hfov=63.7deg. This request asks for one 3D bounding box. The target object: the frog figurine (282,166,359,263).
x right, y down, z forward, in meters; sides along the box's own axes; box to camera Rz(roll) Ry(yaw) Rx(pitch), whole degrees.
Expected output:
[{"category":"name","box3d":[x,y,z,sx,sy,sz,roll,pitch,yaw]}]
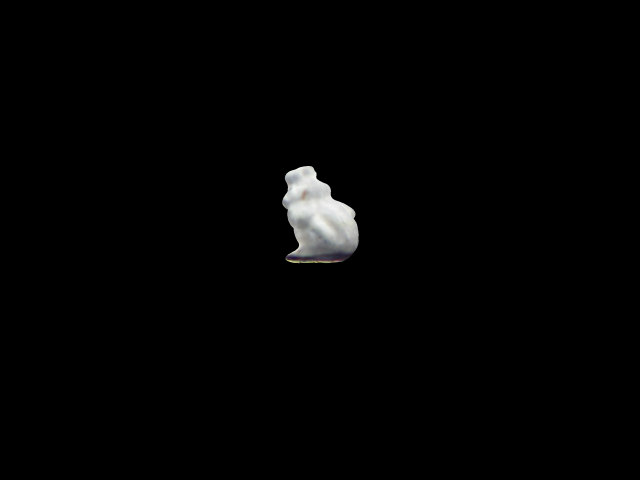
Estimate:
[{"category":"frog figurine","box3d":[0.003,-0.043,0.850,0.137,0.159,0.122,-1,1,-39]}]
